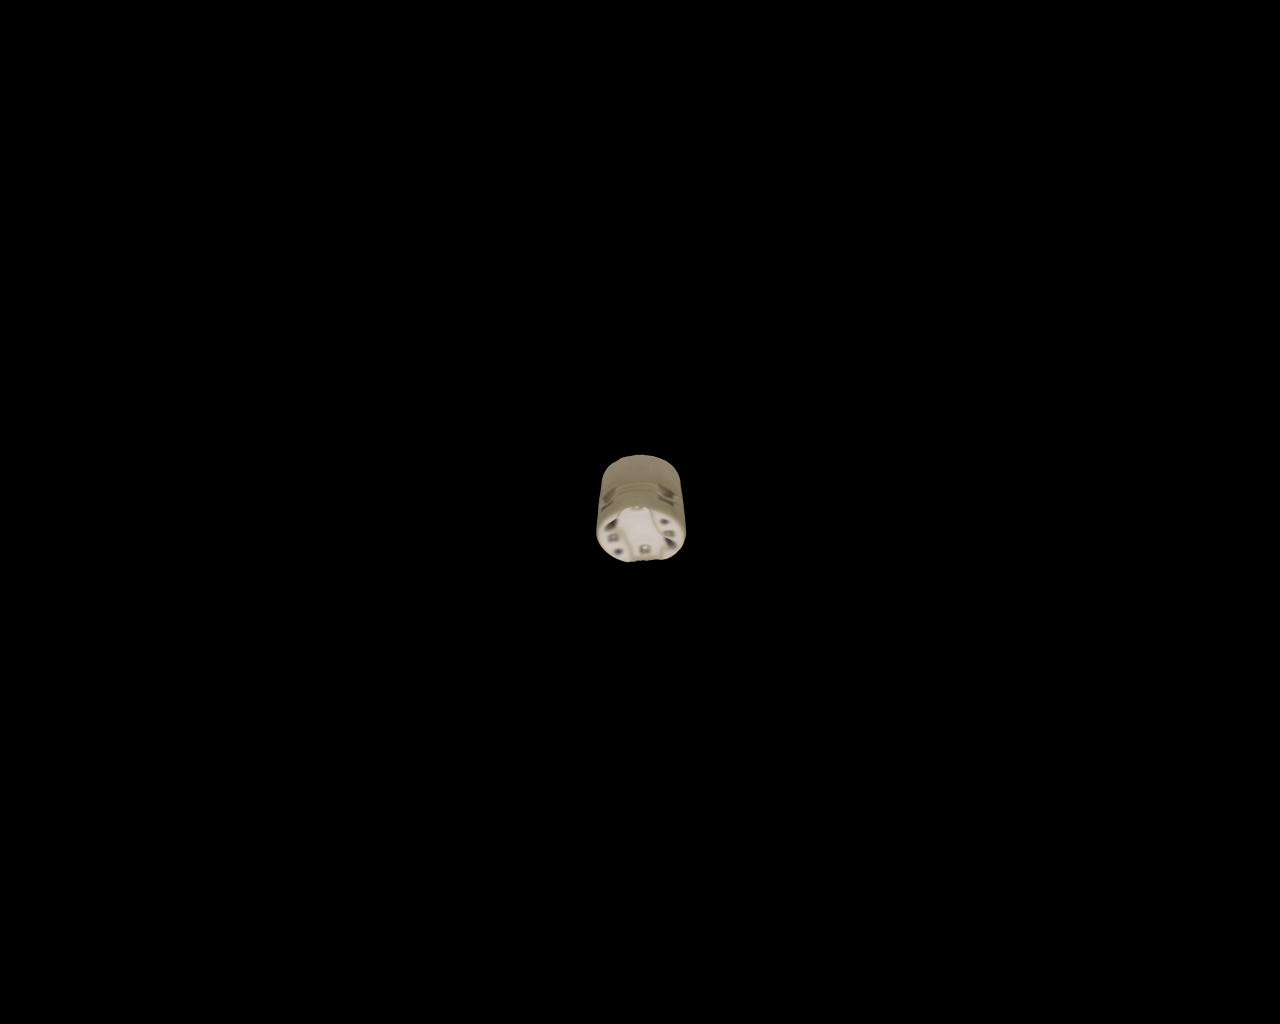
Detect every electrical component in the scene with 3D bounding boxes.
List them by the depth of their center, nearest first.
[{"bbox_3d":[0.001,-0.003,0.650,0.055,0.047,0.055,0,-40,0],"label":"electrical component"}]
